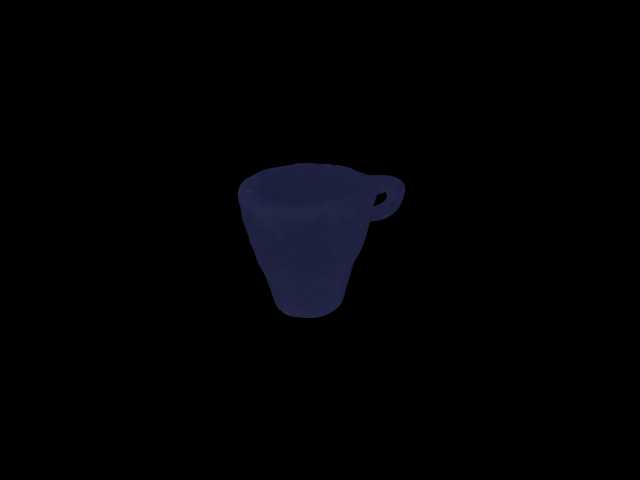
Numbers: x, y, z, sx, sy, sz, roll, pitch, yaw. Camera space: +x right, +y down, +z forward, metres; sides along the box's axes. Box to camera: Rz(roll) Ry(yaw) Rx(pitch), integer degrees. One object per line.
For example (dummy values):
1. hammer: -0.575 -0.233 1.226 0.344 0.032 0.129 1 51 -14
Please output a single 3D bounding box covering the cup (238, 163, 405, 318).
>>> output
1. cup: 0.004 0.001 0.400 0.118 0.095 0.091 -10 28 -20
